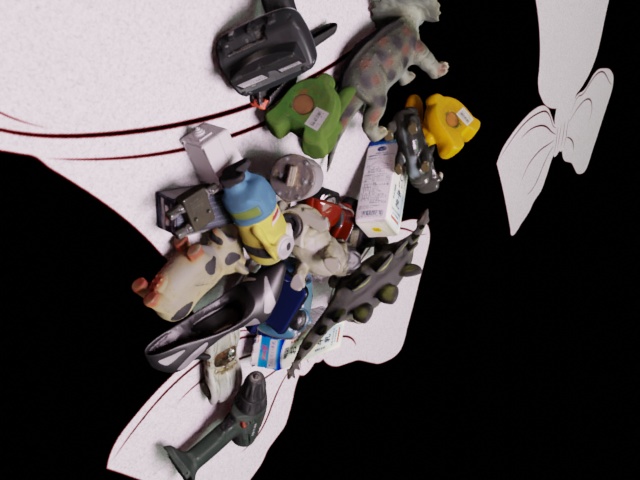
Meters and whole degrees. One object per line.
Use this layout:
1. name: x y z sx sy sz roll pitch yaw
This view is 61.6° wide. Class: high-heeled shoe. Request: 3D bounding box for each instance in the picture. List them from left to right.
1. high-heeled shoe: -0.169 0.115 0.867 0.248 0.086 0.145 -51 146 5

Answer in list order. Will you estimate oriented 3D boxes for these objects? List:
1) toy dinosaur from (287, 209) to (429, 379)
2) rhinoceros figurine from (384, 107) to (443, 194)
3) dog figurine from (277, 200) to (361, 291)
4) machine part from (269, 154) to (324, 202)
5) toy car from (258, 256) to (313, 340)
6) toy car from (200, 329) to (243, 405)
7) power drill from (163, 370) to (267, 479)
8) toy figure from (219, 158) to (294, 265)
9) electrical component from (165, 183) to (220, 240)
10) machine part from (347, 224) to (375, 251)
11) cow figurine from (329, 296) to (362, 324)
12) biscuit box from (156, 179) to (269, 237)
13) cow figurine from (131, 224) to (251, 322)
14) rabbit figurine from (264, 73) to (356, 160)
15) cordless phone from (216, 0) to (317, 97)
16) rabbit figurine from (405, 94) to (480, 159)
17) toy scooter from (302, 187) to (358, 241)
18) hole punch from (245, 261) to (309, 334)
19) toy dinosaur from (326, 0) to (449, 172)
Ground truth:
1. toy dinosaur: 0.087 0.100 1.104 0.105 0.198 0.471 44 75 -6
2. rhinoceros figurine: 0.195 -0.177 1.109 0.190 0.073 0.112 64 29 -25
3. dog figurine: -0.005 0.000 1.004 0.190 0.121 0.172 -18 92 -71
4. machine part: -0.037 -0.106 0.927 0.243 0.079 0.079 -62 169 -82
5. toy car: -0.061 0.111 1.064 0.103 0.109 0.161 17 82 -67
6. toy car: -0.184 0.220 1.001 0.073 0.056 0.201 -23 124 -41
7. power drill: -0.189 0.357 1.017 0.207 0.086 0.231 -39 154 -32
8. toy figure: -0.102 -0.040 0.851 0.082 0.089 0.180 -51 129 -29
9. electrical component: -0.184 -0.045 0.801 0.094 0.021 0.063 -40 133 -31
10. machine part: 0.100 -0.001 1.236 0.139 0.039 0.084 -7 105 -45
11. cow figurine: 0.108 0.124 1.259 0.167 0.098 0.068 -43 129 -26
12. biscuit box: -0.165 -0.060 0.882 0.202 0.059 0.062 -17 119 -43
13. cow figurine: -0.195 0.051 0.883 0.195 0.086 0.127 -49 140 -16
14. rabbit figurine: -0.011 -0.215 0.957 0.170 0.121 0.159 58 55 -76
15. cordless phone: -0.096 -0.327 0.814 0.088 0.147 0.184 -2 75 -73
16. rabbit figurine: 0.239 -0.241 1.199 0.162 0.173 0.122 38 68 -7
17. toy scooter: 0.017 -0.033 1.095 0.183 0.075 0.135 15 97 -56
18. hole punch: -0.102 0.101 0.978 0.092 0.116 0.142 9 114 -55
19. toy dinosaur: 0.110 -0.330 1.028 0.405 0.131 0.192 -51 126 -12
